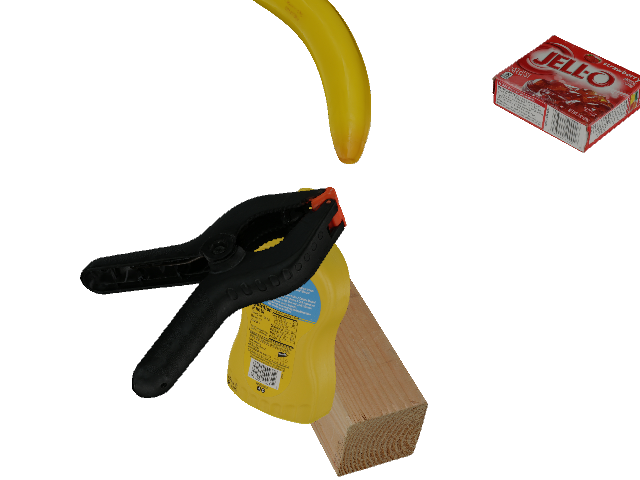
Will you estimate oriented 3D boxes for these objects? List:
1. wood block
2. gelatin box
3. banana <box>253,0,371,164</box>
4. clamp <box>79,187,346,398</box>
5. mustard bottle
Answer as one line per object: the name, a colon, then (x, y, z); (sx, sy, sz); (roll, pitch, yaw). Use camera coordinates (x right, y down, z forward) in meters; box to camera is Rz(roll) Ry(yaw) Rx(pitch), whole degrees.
wood block: (0.021, 0.132, 1.129); (0.090, 0.090, 0.206); (-12, 47, -21)
gelatin box: (0.185, -0.112, 0.798); (0.073, 0.030, 0.089); (-35, 53, -26)
banana: (-0.004, -0.152, 0.865); (0.070, 0.198, 0.037); (-37, -20, 7)
clamp: (-0.059, 0.025, 0.650); (0.171, 0.120, 0.039); (-25, -40, -1)
mustard bottle: (-0.023, 0.050, 0.887); (0.096, 0.192, 0.058); (21, 23, 32)
